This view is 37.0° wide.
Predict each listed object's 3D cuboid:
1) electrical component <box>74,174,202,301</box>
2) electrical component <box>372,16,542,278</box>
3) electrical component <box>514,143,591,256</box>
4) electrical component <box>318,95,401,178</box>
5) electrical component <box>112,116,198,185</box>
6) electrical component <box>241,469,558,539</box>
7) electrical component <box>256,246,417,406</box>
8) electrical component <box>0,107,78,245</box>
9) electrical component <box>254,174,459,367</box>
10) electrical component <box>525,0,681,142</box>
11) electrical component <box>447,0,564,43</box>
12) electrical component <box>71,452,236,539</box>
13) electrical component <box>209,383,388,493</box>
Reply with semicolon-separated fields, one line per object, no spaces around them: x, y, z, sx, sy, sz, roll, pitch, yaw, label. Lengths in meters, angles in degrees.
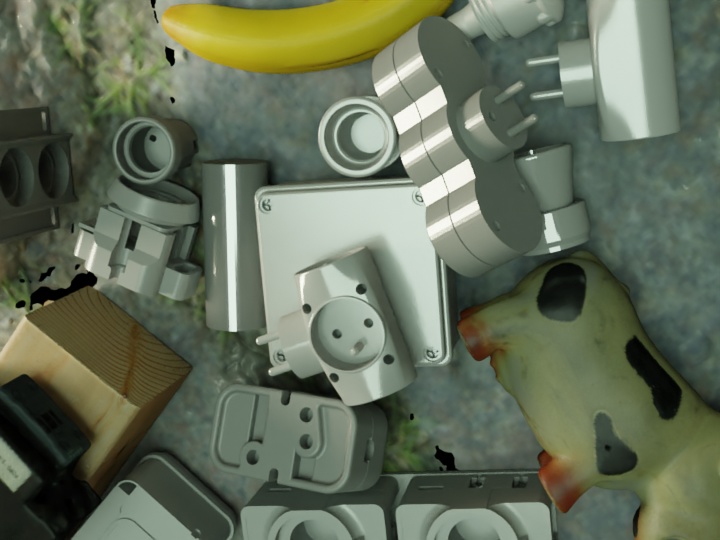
-0.131;-0.024;0.659;0.078;0.058;0.057;23;106;12;electrical component
0.063;-0.073;0.568;0.074;0.052;0.138;-29;75;41;electrical component
0.104;-0.040;0.608;0.045;0.045;0.055;-13;97;15;electrical component
0.004;-0.078;0.618;0.045;0.055;0.045;2;101;13;electrical component
-0.122;-0.074;0.653;0.040;0.046;0.040;2;101;13;electrical component
0.027;0.185;0.661;0.186;0.060;0.105;-4;100;14;electrical component
-0.019;0.036;0.591;0.079;0.044;0.077;-20;95;15;electrical component
-0.230;-0.055;0.642;0.063;0.121;0.078;1;101;16;electrical component
0.000;0.000;0.634;0.109;0.056;0.108;-2;100;13;electrical component
0.131;-0.109;0.589;0.079;0.043;0.077;-6;101;15;electrical component
0.078;-0.147;0.595;0.062;0.048;0.048;-26;94;25;electrical component
-0.144;0.184;0.702;0.078;0.057;0.113;41;106;3;electrical component
-0.035;0.101;0.651;0.095;0.059;0.053;6;84;25;electrical component
